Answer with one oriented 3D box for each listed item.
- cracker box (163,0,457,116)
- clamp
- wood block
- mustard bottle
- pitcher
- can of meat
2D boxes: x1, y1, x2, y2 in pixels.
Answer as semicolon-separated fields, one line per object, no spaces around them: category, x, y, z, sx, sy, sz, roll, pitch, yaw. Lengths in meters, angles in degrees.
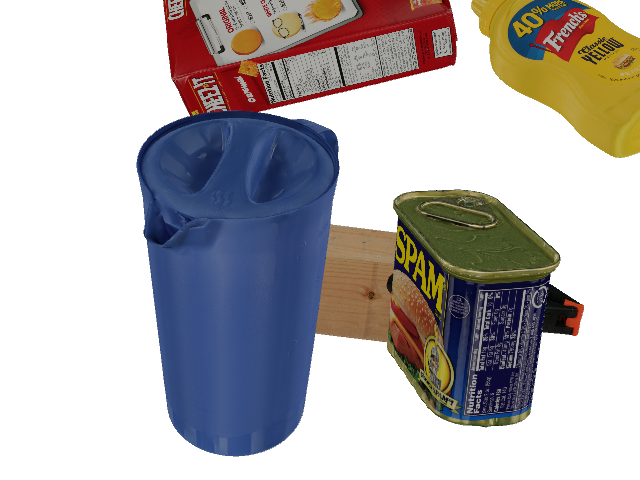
cracker box;-0.013;-0.191;0.844;0.214;0.164;0.072;-13;-33;5
clamp;0.156;0.043;0.977;0.171;0.039;0.120;17;30;15
wood block;-0.001;0.038;1.077;0.206;0.091;0.090;7;20;0
mustard bottle;0.189;-0.143;0.822;0.096;0.058;0.192;-34;54;-20
pitcher;-0.053;0.033;0.777;0.149;0.243;0.145;-4;38;-10
can of meat;0.070;0.031;0.526;0.057;0.084;0.102;-3;24;-15
